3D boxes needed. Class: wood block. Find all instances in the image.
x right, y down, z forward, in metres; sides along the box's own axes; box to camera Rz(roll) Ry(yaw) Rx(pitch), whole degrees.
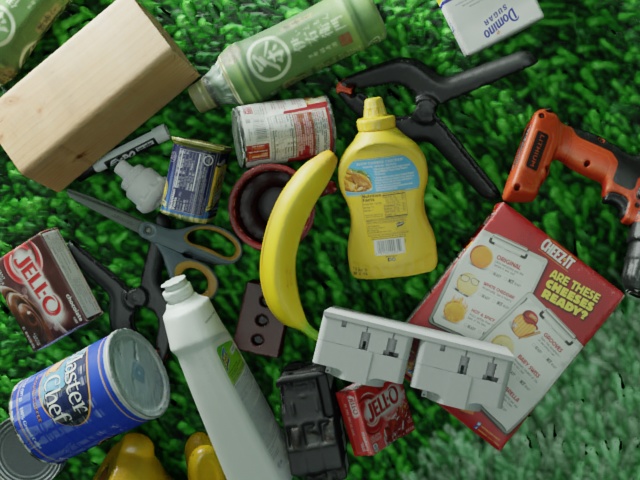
[{"bbox_3d":[-0.245,-0.156,1.152,0.206,0.090,0.090,-39,73,4],"label":"wood block"}]

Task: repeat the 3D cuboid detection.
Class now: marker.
[{"bbox_3d":[-0.225,-0.097,1.198,0.121,0.020,0.020,-25,91,5],"label":"marker"}]

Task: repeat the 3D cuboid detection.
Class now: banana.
[{"bbox_3d":[-0.025,0.004,1.099,0.069,0.037,0.198,4,95,-14],"label":"banana"}]

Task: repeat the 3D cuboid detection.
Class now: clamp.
[{"bbox_3d":[-0.197,0.054,1.194,0.120,0.039,0.171,-26,93,9],"label":"clamp"},{"bbox_3d":[0.124,-0.151,1.153,0.210,0.036,0.165,22,110,6],"label":"clamp"}]

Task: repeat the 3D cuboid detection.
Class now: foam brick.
[{"bbox_3d":[-0.061,0.086,1.179,0.053,0.051,0.078,12,93,3],"label":"foam brick"}]

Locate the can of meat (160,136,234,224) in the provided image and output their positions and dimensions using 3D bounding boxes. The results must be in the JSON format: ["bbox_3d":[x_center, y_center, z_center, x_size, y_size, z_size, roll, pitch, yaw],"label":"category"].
[{"bbox_3d":[-0.134,-0.065,1.153,0.057,0.102,0.084,12,95,2],"label":"can of meat"}]

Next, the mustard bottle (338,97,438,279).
[{"bbox_3d":[0.069,-0.057,1.146,0.096,0.058,0.191,-6,102,10],"label":"mustard bottle"}]

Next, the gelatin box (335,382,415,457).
[{"bbox_3d":[0.062,0.186,1.157,0.030,0.089,0.073,-15,91,39],"label":"gelatin box"}]

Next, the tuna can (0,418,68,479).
[{"bbox_3d":[-0.329,0.238,1.212,0.086,0.033,0.086,0,92,4],"label":"tuna can"}]

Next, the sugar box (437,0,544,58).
[{"bbox_3d":[0.160,-0.295,1.151,0.093,0.048,0.176,-26,94,5],"label":"sugar box"}]

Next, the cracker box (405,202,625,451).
[{"bbox_3d":[0.193,0.091,1.153,0.164,0.072,0.214,38,93,1],"label":"cracker box"}]

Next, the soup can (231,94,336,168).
[{"bbox_3d":[-0.039,-0.116,1.148,0.102,0.068,0.068,-9,92,-11],"label":"soup can"}]

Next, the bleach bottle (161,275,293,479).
[{"bbox_3d":[-0.103,0.152,1.134,0.068,0.102,0.251,-20,104,11],"label":"bleach bottle"}]

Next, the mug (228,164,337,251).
[{"bbox_3d":[-0.037,-0.040,1.156,0.117,0.081,0.093,-23,91,5],"label":"mug"}]

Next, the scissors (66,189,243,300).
[{"bbox_3d":[-0.184,0.010,1.165,0.201,0.016,0.096,11,86,-18],"label":"scissors"}]

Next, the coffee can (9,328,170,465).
[{"bbox_3d":[-0.248,0.170,1.152,0.140,0.102,0.103,-27,91,20],"label":"coffee can"}]

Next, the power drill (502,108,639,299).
[{"bbox_3d":[0.294,-0.048,1.131,0.187,0.057,0.184,19,76,1],"label":"power drill"}]

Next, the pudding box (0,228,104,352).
[{"bbox_3d":[-0.305,0.055,1.186,0.090,0.039,0.113,-29,92,28],"label":"pudding box"}]
